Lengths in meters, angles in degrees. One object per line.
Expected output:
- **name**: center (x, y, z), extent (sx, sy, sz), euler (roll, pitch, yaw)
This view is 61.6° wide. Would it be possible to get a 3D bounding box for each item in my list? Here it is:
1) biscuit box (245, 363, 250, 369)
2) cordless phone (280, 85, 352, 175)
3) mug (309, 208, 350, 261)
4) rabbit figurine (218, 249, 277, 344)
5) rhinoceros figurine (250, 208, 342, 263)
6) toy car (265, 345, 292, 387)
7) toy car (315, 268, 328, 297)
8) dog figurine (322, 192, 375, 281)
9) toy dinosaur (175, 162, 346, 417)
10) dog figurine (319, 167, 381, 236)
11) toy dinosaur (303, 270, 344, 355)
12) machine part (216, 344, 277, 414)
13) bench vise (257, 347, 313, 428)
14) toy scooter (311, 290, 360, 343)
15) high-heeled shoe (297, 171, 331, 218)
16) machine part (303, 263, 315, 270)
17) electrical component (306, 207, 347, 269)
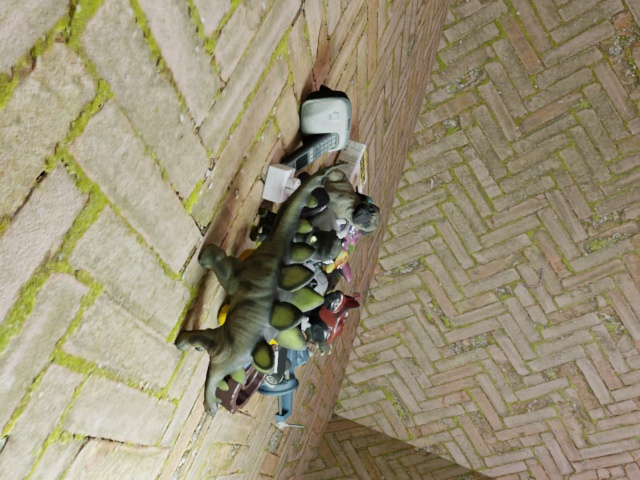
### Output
- **biscuit box**: center (-0.135, 0.192, 1.108), extent (0.203, 0.059, 0.062), euler (-39, 140, -48)
- **cordless phone**: center (-0.022, -0.214, 1.090), extent (0.184, 0.089, 0.146), euler (-43, 155, -27)
- **mug**: center (0.012, -0.023, 1.128), extent (0.080, 0.110, 0.107), euler (52, 33, -24)
- **rabbit figurine**: center (-0.114, 0.104, 0.985), extent (0.122, 0.163, 0.173), euler (-15, 114, -31)
- **rhinoceros figurine**: center (-0.045, -0.005, 1.028), extent (0.112, 0.191, 0.073), euler (25, 83, -50)
- **toy car**: center (-0.104, 0.270, 1.293), extent (0.073, 0.056, 0.201), euler (-47, 149, -51)
- **toy car**: center (-0.033, 0.129, 1.455), extent (0.109, 0.103, 0.161), euler (-31, 137, -70)
- **dog figurine**: center (0.070, -0.002, 1.468), extent (0.191, 0.108, 0.219), euler (-32, -136, 44)
- **toy dinosaur**: center (-0.096, 0.081, 0.865), extent (0.105, 0.199, 0.471), euler (0, 110, -68)
- **dog figurine**: center (0.079, -0.107, 1.389), extent (0.121, 0.191, 0.172), euler (82, 27, -64)
- **toy dinosaur**: center (-0.005, 0.143, 1.586), extent (0.192, 0.131, 0.404), euler (-46, 145, -64)
- **machine part**: center (-0.164, 0.291, 1.178), extent (0.179, 0.056, 0.179), euler (-54, 164, -24)
- **bench vise**: center (-0.097, 0.384, 1.455), extent (0.223, 0.129, 0.240), euler (-21, 111, -64)
- **toy scooter**: center (0.052, 0.204, 1.504), extent (0.135, 0.075, 0.183), euler (-18, 136, -42)
- **high-heeled shoe**: center (-0.039, -0.080, 1.169), extent (0.145, 0.086, 0.249), euler (-48, -176, 36)
- **machine part**: center (-0.052, 0.043, 1.305), extent (0.243, 0.079, 0.079), euler (7, 101, -76)
- **electrical component**: center (-0.003, -0.004, 1.230), extent (0.114, 0.058, 0.134), euler (57, 35, -18)
